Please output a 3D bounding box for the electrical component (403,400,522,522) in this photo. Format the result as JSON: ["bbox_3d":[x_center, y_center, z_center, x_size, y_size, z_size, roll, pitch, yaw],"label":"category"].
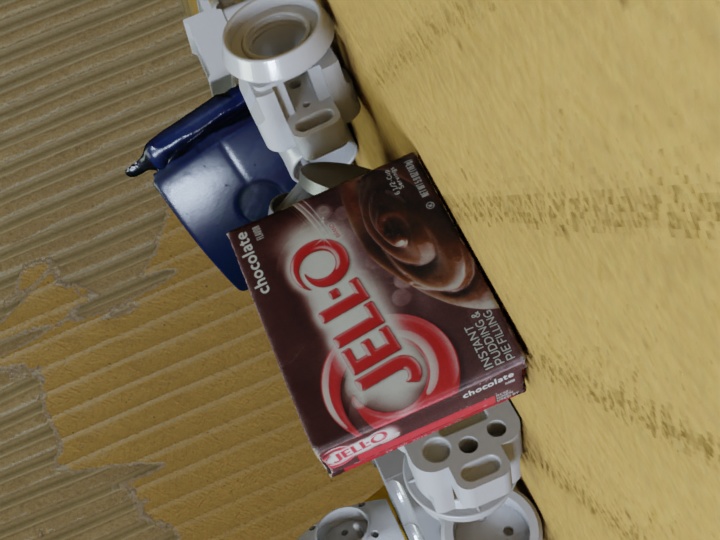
[{"bbox_3d":[0.047,0.085,0.518,0.057,0.058,0.078,76,169,-49],"label":"electrical component"}]

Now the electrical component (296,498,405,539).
[{"bbox_3d":[-0.001,0.214,0.781,0.079,0.077,0.044,-122,9,-55],"label":"electrical component"}]

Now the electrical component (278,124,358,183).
[{"bbox_3d":[-0.037,-0.102,0.631,0.079,0.043,0.077,78,167,-68],"label":"electrical component"}]

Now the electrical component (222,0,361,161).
[{"bbox_3d":[-0.036,-0.102,0.544,0.057,0.058,0.078,68,176,-50],"label":"electrical component"}]

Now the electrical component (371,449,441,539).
[{"bbox_3d":[0.038,0.132,0.811,0.186,0.060,0.105,-119,7,-47],"label":"electrical component"}]

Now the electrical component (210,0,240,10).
[{"bbox_3d":[-0.112,-0.216,0.925,0.065,0.044,0.044,-113,2,-64],"label":"electrical component"}]

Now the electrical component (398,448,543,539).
[{"bbox_3d":[0.055,0.117,0.599,0.073,0.052,0.138,75,170,-60],"label":"electrical component"}]

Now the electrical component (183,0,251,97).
[{"bbox_3d":[-0.087,-0.160,0.778,0.121,0.063,0.078,-163,50,-84],"label":"electrical component"}]
